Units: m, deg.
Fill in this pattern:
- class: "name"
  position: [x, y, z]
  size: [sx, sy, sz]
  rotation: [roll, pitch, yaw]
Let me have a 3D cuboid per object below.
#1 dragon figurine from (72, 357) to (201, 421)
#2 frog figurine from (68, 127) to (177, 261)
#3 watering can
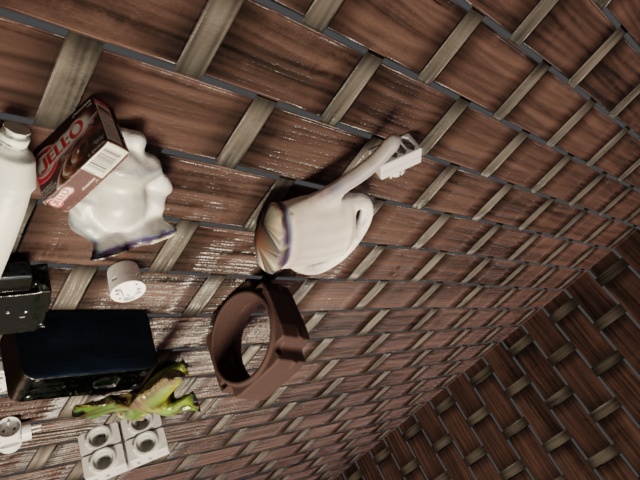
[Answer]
- class: "dragon figurine"
  position: [-0.378, 0.329, 1.055]
  size: [0.244, 0.124, 0.402]
  rotation: [-15, 160, -14]
- class: "frog figurine"
  position: [-0.270, -0.070, 0.689]
  size: [0.138, 0.124, 0.157]
  rotation: [-12, 107, -13]
- class: "watering can"
  position: [0.003, -0.046, 0.905]
  size: [0.225, 0.106, 0.339]
  rotation: [-10, 142, -27]
